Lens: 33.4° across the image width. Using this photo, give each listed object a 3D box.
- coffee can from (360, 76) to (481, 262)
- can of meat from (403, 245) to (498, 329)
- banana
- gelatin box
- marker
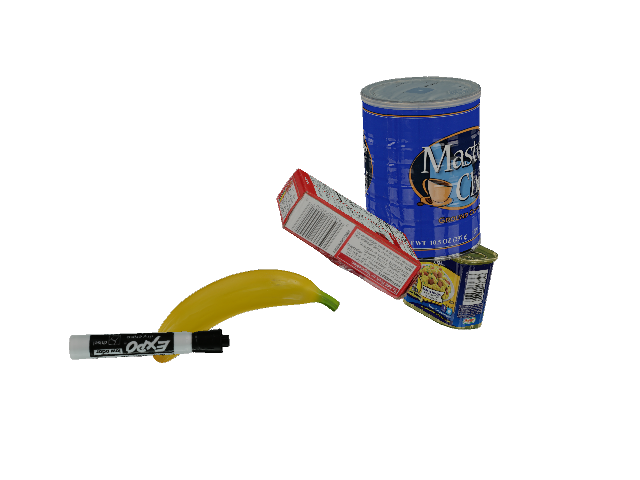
[{"bbox_3d":[0.089,-0.064,0.933,0.103,0.140,0.103,-3,20,1],"label":"coffee can"},{"bbox_3d":[0.140,0.042,1.172,0.057,0.084,0.102,-6,22,-36],"label":"can of meat"},{"bbox_3d":[-0.085,0.067,1.014,0.198,0.069,0.037,-17,22,18],"label":"banana"},{"bbox_3d":[0.017,-0.005,0.672,0.089,0.030,0.073,32,10,-12],"label":"gelatin box"},{"bbox_3d":[-0.130,0.079,0.818,0.121,0.020,0.020,-2,0,-2],"label":"marker"}]
